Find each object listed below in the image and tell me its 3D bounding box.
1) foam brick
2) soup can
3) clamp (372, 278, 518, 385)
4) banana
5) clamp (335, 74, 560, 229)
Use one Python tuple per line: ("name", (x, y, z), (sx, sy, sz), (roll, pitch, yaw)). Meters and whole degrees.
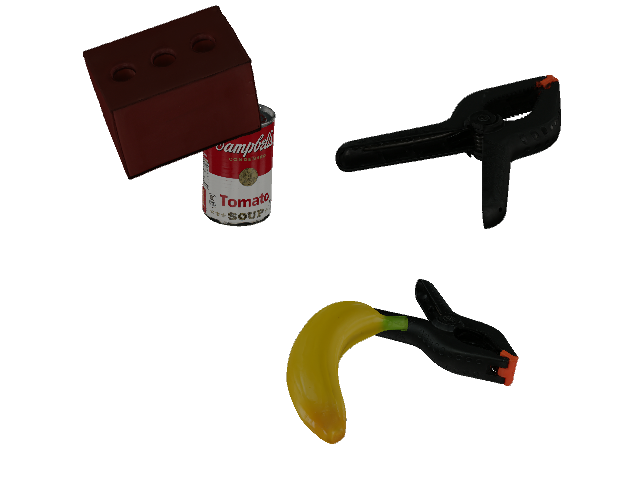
("foam brick", (-0.078, -0.078, 0.563), (0.078, 0.053, 0.051), (-22, -36, -11))
("soup can", (-0.079, -0.073, 1.014), (0.068, 0.102, 0.068), (3, 27, -2))
("clamp", (0.121, 0.085, 1.025), (0.172, 0.039, 0.120), (25, 36, 30))
("banana", (0.011, 0.086, 0.796), (0.070, 0.037, 0.197), (7, 23, 17))
("clamp", (0.140, -0.081, 0.884), (0.209, 0.036, 0.165), (-28, 41, -28))
